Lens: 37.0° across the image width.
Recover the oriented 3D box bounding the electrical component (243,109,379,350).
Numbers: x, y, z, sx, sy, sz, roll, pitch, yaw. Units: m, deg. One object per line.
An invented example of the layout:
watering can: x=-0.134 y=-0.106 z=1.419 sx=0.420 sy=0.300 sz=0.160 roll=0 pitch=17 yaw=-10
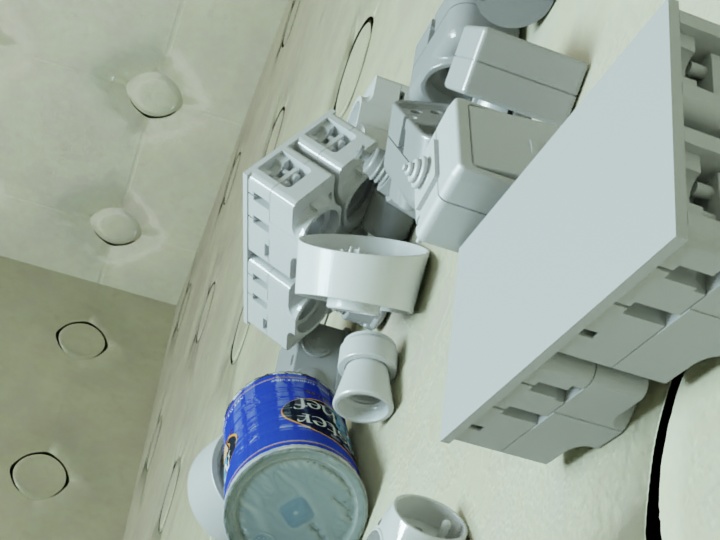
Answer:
electrical component: x=-0.041 y=-0.027 z=0.913 sx=0.105 sy=0.060 sz=0.186 roll=-41 pitch=-26 yaw=-33

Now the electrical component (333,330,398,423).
electrical component: x=0.005 y=0.079 z=0.794 sx=0.045 sy=0.045 sz=0.055 roll=121 pitch=161 yaw=-48

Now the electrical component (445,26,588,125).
electrical component: x=0.084 y=-0.096 z=0.629 sx=0.047 sy=0.066 sz=0.076 roll=-121 pitch=49 yaw=-74

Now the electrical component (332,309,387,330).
electrical component: x=-0.008 y=0.020 z=0.884 sx=0.048 sy=0.062 sz=0.048 roll=-163 pitch=90 yaw=-78

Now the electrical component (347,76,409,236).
electrical component: x=0.005 y=-0.099 z=0.987 sx=0.150 sy=0.062 sz=0.089 roll=130 pitch=154 yaw=-61

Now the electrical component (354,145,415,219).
electrical component: x=0.031 y=-0.069 z=0.812 sx=0.040 sy=0.078 sz=0.040 roll=-55 pitch=12 yaw=17

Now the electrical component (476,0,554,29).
electrical component: x=0.116 y=-0.207 z=0.669 sx=0.073 sy=0.052 sz=0.138 roll=-85 pitch=17 yaw=-44

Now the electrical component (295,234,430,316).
electrical component: x=0.000 y=0.000 z=0.805 sx=0.099 sy=0.099 sz=0.064 roll=171 pitch=109 yaw=-76

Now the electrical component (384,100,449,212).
electrical component: x=0.052 y=-0.074 z=0.737 sx=0.095 sy=0.054 sz=0.059 roll=-118 pitch=33 yaw=-63

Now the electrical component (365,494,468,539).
electrical component: x=0.027 y=0.173 z=0.573 sx=0.079 sy=0.044 sz=0.077 roll=-111 pitch=39 yaw=-69

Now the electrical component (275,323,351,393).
electrical component: x=-0.051 y=0.102 z=0.996 sx=0.099 sy=0.048 sz=0.099 roll=127 pitch=157 yaw=-57

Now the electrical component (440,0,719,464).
electrical component: x=0.102 y=-0.002 z=0.442 sx=0.186 sy=0.060 sz=0.105 roll=125 pitch=158 yaw=-55

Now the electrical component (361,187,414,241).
electrical component: x=0.030 y=-0.058 z=0.875 sx=0.040 sy=0.040 sz=0.078 roll=-102 pitch=31 yaw=-66

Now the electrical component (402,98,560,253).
electrical component: x=0.070 y=-0.045 z=0.551 sx=0.061 sy=0.096 sz=0.061 roll=-87 pitch=19 yaw=-47

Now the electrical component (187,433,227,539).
electrical component: x=-0.089 y=0.182 z=0.933 sx=0.060 sy=0.108 sz=0.108 roll=-50 pitch=25 yaw=47

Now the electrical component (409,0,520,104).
electrical component: x=0.074 y=-0.152 z=0.773 sx=0.095 sy=0.054 sz=0.059 roll=127 pitch=157 yaw=-57
